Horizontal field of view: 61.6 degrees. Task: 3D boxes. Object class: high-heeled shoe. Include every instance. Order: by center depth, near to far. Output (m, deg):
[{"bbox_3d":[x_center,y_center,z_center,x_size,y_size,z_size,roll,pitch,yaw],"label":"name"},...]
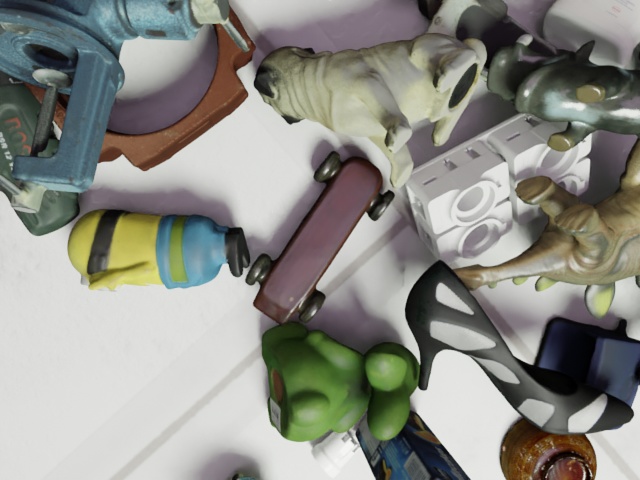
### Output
[{"bbox_3d":[0.205,0.104,0.540,0.249,0.086,0.145,9,105,0],"label":"high-heeled shoe"}]

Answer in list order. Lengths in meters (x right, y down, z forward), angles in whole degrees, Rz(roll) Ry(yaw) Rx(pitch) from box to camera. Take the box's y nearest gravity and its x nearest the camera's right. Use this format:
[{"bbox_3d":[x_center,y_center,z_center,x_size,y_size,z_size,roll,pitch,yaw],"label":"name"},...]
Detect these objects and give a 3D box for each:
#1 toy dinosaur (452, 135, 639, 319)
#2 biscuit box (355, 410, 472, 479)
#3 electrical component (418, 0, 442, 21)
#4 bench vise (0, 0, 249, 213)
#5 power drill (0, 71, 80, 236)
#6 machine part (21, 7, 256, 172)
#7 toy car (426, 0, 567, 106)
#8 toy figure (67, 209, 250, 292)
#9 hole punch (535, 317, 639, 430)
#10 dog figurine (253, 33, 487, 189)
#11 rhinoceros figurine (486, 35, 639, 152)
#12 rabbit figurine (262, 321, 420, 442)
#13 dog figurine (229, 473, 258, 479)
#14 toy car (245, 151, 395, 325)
[{"bbox_3d":[0.357,-0.030,0.567,0.472,0.105,0.198,-21,136,1],"label":"toy dinosaur"},{"bbox_3d":[0.094,0.228,0.548,0.063,0.203,0.059,29,90,-9],"label":"biscuit box"},{"bbox_3d":[0.128,-0.286,0.572,0.102,0.078,0.045,-31,56,5],"label":"electrical component"},{"bbox_3d":[-0.185,-0.136,0.430,0.224,0.129,0.240,8,77,1],"label":"bench vise"},{"bbox_3d":[-0.369,-0.087,0.538,0.207,0.086,0.232,-31,101,-10],"label":"power drill"},{"bbox_3d":[-0.183,-0.187,0.538,0.201,0.087,0.201,-37,100,-1],"label":"machine part"},{"bbox_3d":[0.208,-0.196,0.585,0.201,0.056,0.073,25,99,-19],"label":"toy car"},{"bbox_3d":[-0.168,0.008,0.562,0.180,0.082,0.089,-5,78,2],"label":"toy figure"},{"bbox_3d":[0.326,0.159,0.625,0.116,0.092,0.142,13,91,-11],"label":"hole punch"},{"bbox_3d":[0.046,-0.169,0.542,0.191,0.121,0.172,39,70,21],"label":"dog figurine"},{"bbox_3d":[0.251,-0.139,0.496,0.191,0.073,0.112,17,54,19],"label":"rhinoceros figurine"},{"bbox_3d":[0.036,0.142,0.574,0.170,0.159,0.121,-7,87,-20],"label":"rabbit figurine"},{"bbox_3d":[-0.064,0.396,0.602,0.219,0.108,0.191,43,87,-13],"label":"dog figurine"},{"bbox_3d":[-0.001,-0.002,0.591,0.089,0.053,0.202,33,88,-3],"label":"toy car"}]
